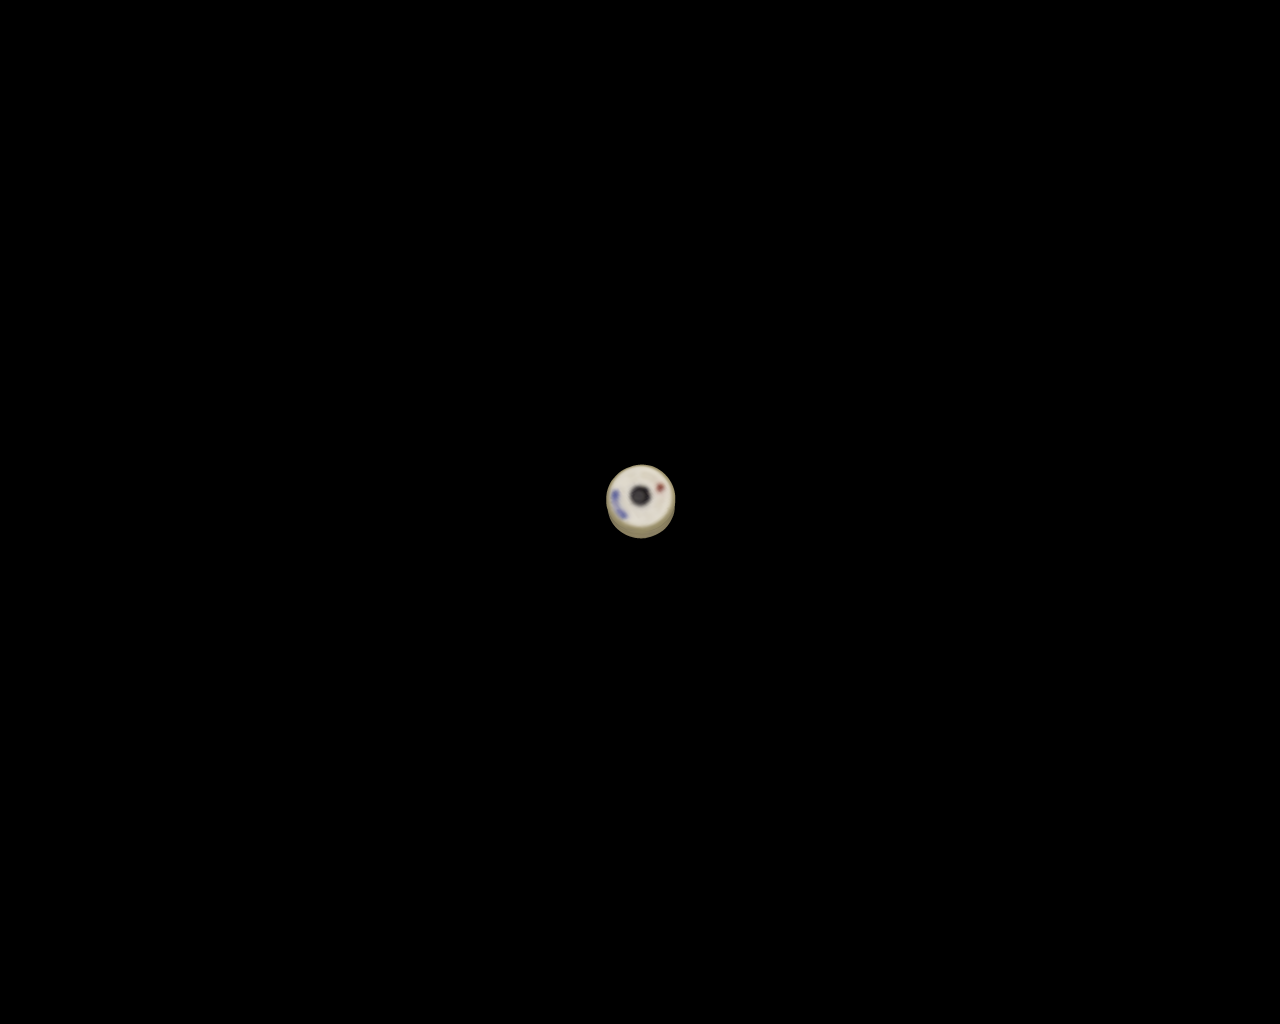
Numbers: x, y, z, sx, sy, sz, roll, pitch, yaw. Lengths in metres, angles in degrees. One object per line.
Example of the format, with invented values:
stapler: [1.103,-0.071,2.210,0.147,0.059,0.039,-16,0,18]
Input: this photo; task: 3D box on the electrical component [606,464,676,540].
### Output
electrical component: [0.001,-0.003,0.650,0.040,0.040,0.078,0,-12,0]
